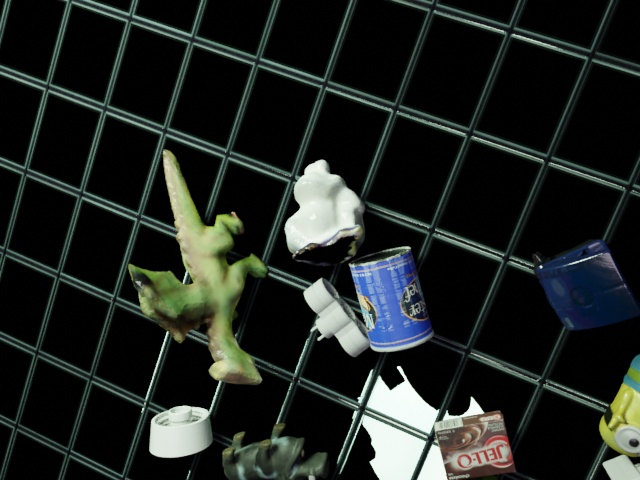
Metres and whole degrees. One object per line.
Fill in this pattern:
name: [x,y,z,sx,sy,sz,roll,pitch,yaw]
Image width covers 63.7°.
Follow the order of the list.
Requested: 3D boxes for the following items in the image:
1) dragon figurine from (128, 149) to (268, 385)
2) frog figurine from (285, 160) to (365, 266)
dragon figurine: [-0.203,0.044,0.809,0.121,0.245,0.410,-32,91,18]
frog figurine: [0.003,-0.042,0.843,0.136,0.121,0.163,-32,53,21]
